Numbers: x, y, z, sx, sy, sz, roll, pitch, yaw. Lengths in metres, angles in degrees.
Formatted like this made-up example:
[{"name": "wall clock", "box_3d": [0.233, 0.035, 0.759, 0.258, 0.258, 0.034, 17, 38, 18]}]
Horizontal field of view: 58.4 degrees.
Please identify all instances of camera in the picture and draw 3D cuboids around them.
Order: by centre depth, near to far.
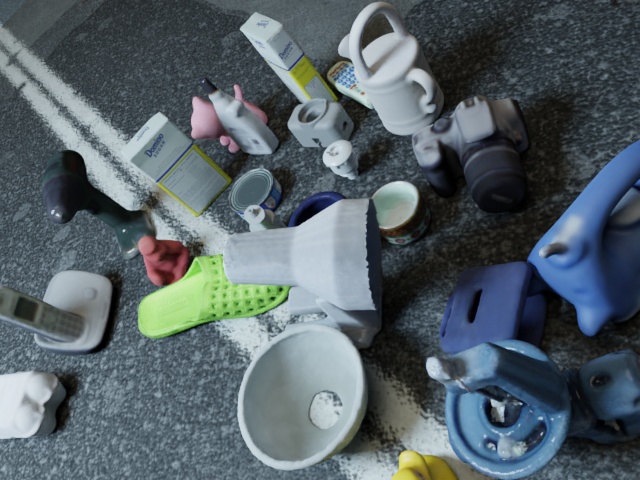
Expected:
[{"name": "camera", "box_3d": [0.195, -0.103, 0.721, 0.143, 0.101, 0.136, -20, 51, 20]}]

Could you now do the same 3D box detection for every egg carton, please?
[{"name": "egg carton", "box_3d": [-0.483, 0.268, 0.923, 0.150, 0.070, 0.107, -12, 54, 25]}]

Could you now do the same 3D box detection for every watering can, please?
[{"name": "watering can", "box_3d": [0.094, -0.250, 0.822, 0.172, 0.195, 0.101, 11, 66, 37]}]

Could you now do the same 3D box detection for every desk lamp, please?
[{"name": "desk lamp", "box_3d": [0.001, 0.049, 0.664, 0.202, 0.214, 0.118, -13, 54, 25]}]

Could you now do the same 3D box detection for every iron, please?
[{"name": "iron", "box_3d": [0.306, -0.038, 0.578, 0.258, 0.142, 0.118, -49, 47, -6]}]

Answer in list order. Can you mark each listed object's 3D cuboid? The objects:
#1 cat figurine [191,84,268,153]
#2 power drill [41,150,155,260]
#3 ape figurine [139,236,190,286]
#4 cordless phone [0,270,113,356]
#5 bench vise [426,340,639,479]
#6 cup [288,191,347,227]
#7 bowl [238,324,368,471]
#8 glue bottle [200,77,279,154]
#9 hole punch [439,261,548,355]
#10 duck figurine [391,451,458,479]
[{"name": "cat figurine", "box_3d": [-0.175, -0.221, 1.025, 0.128, 0.118, 0.067, -46, 47, -2]}, {"name": "power drill", "box_3d": [-0.387, -0.057, 0.987, 0.075, 0.209, 0.229, -40, 47, 3]}, {"name": "ape figurine", "box_3d": [-0.257, 0.027, 0.927, 0.078, 0.092, 0.076, -42, 47, 1]}, {"name": "cordless phone", "box_3d": [-0.434, 0.098, 0.927, 0.094, 0.186, 0.147, -20, 51, 20]}, {"name": "bench vise", "box_3d": [0.186, 0.119, 0.494, 0.207, 0.220, 0.121, -35, 47, 7]}, {"name": "cup", "box_3d": [0.007, 0.003, 0.773, 0.117, 0.095, 0.091, -34, 48, 8]}, {"name": "bowl", "box_3d": [-0.009, 0.187, 0.671, 0.167, 0.075, 0.167, -16, 52, 23]}, {"name": "glue bottle", "box_3d": [-0.142, -0.208, 0.958, 0.077, 0.174, 0.037, 9, 65, 36]}, {"name": "hole punch", "box_3d": [0.179, 0.081, 0.612, 0.100, 0.091, 0.109, 5, 63, 35]}, {"name": "duck figurine", "box_3d": [0.095, 0.255, 0.551, 0.077, 0.086, 0.104, -14, 54, 25]}]
